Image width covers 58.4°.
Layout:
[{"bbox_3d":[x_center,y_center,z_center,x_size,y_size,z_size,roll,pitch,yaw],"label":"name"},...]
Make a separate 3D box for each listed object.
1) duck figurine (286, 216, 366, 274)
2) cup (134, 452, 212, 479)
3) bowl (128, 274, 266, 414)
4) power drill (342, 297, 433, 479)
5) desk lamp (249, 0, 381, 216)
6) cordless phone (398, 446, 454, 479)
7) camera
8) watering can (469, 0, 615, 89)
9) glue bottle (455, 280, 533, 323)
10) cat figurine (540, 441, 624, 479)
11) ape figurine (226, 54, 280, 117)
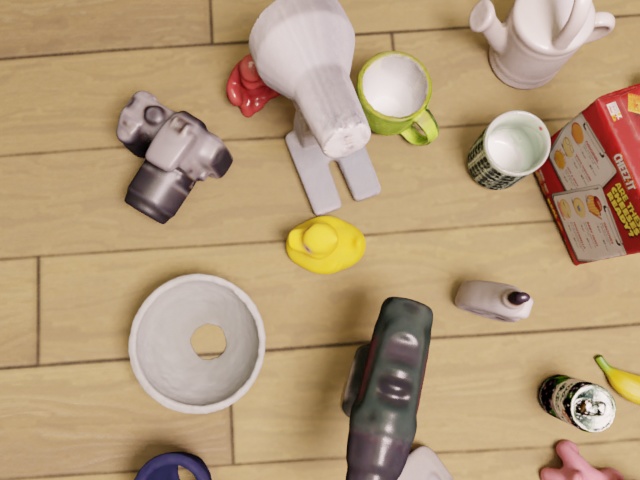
[{"bbox_3d":[0.007,0.003,0.728,0.104,0.086,0.077,2,82,1],"label":"duck figurine"},{"bbox_3d":[-0.167,0.307,0.685,0.091,0.095,0.118,3,82,1],"label":"cup"},{"bbox_3d":[-0.147,0.128,0.719,0.167,0.075,0.167,0,82,1],"label":"bowl"},{"bbox_3d":[0.069,0.180,0.641,0.075,0.208,0.230,14,83,3],"label":"power drill"},{"bbox_3d":[0.006,-0.155,0.684,0.118,0.213,0.203,-22,82,-2],"label":"desk lamp"},{"bbox_3d":[0.132,0.322,0.633,0.094,0.185,0.147,-35,83,-3],"label":"cordless phone"},{"bbox_3d":[-0.206,-0.101,0.737,0.143,0.101,0.137,31,84,5],"label":"camera"},{"bbox_3d":[0.275,-0.267,0.706,0.173,0.194,0.101,-22,82,-2],"label":"watering can"},{"bbox_3d":[0.213,0.071,0.672,0.078,0.173,0.037,19,83,4],"label":"glue bottle"},{"bbox_3d":[0.341,0.299,0.668,0.127,0.118,0.067,28,84,5],"label":"cat figurine"},{"bbox_3d":[-0.088,-0.213,0.755,0.078,0.092,0.076,0,82,1],"label":"ape figurine"}]
